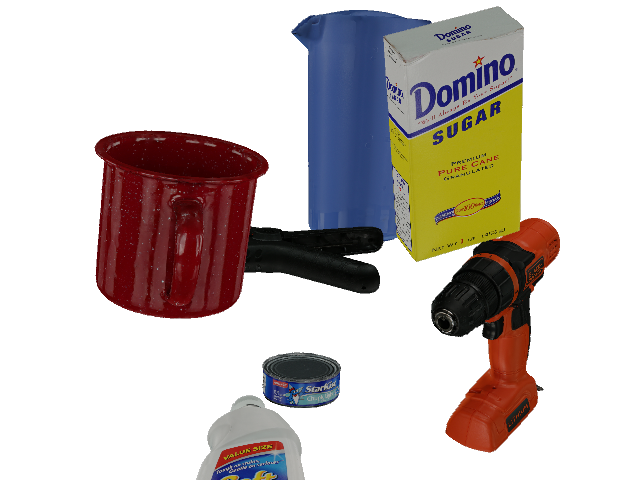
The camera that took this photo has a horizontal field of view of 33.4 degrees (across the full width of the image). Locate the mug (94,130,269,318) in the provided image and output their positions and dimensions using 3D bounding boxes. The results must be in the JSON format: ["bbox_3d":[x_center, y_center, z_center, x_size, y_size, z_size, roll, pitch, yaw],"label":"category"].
[{"bbox_3d":[-0.076,-0.005,0.573,0.093,0.081,0.117,3,20,-16],"label":"mug"}]

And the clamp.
[{"bbox_3d":[-0.041,0.011,0.939,0.210,0.036,0.164,3,12,-3],"label":"clamp"}]

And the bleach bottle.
[{"bbox_3d":[-0.060,0.203,0.807,0.102,0.068,0.251,-4,28,-3],"label":"bleach bottle"}]

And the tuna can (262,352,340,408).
[{"bbox_3d":[-0.021,0.152,1.165,0.086,0.034,0.086,2,13,-1],"label":"tuna can"}]

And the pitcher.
[{"bbox_3d":[0.057,-0.125,1.158,0.149,0.243,0.144,9,12,28],"label":"pitcher"}]

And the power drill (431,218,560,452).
[{"bbox_3d":[0.151,0.090,0.941,0.057,0.188,0.184,21,34,32],"label":"power drill"}]

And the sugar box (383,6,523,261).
[{"bbox_3d":[0.100,-0.075,0.786,0.093,0.176,0.048,-17,40,-12],"label":"sugar box"}]
